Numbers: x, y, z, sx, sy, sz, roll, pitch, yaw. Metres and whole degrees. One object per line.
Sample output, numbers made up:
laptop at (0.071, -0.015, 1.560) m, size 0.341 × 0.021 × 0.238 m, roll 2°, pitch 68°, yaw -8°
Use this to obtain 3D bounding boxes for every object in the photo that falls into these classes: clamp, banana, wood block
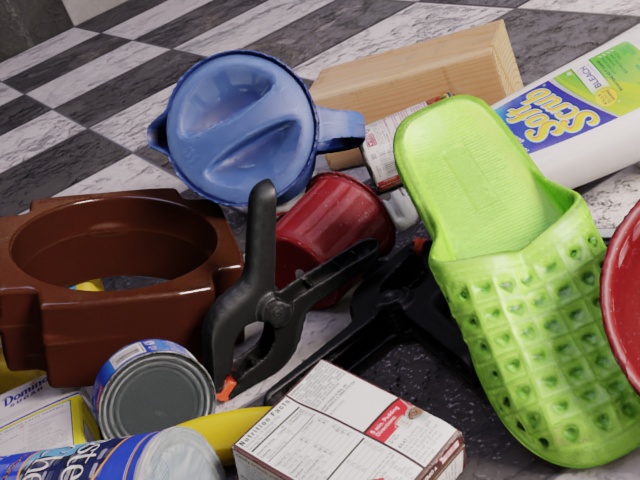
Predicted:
clamp at (0.049, 0.061, 0.791) m, size 0.165 × 0.036 × 0.209 m, roll -16°, pitch 22°, yaw 18°
banana at (-0.063, 0.146, 0.723) m, size 0.198 × 0.037 × 0.069 m, roll -19°, pitch 45°, yaw 13°
clamp at (-0.028, 0.047, 0.815) m, size 0.171 × 0.120 × 0.039 m, roll -65°, pitch 24°, yaw 12°
wood block at (0.100, -0.149, 1.120) m, size 0.206 × 0.091 × 0.090 m, roll -11°, pitch 27°, yaw 24°

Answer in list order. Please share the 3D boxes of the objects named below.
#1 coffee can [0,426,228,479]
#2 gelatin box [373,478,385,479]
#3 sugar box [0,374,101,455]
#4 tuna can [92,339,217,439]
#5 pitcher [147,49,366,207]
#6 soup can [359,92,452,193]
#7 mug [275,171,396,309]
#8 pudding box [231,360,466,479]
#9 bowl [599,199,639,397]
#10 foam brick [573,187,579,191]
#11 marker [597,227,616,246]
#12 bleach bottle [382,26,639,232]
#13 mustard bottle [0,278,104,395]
coffee can at (-0.137, 0.173, 0.644) m, size 0.140 × 0.103 × 0.102 m, roll -13°, pitch 26°, yaw 23°
gelatin box at (0.004, 0.167, 0.564) m, size 0.089 × 0.073 × 0.030 m, roll -14°, pitch 29°, yaw 17°
sugar box at (-0.214, 0.161, 0.808) m, size 0.093 × 0.048 × 0.176 m, roll -25°, pitch 20°, yaw -5°
tuna can at (-0.120, 0.115, 0.769) m, size 0.086 × 0.086 × 0.034 m, roll -29°, pitch 22°, yaw -13°
pitcher at (-0.051, -0.091, 1.011) m, size 0.145 × 0.149 × 0.243 m, roll -50°, pitch -3°, yaw 1°
soup can at (0.091, -0.094, 1.040) m, size 0.102 × 0.068 × 0.068 m, roll -22°, pitch 24°, yaw 5°
mug at (-0.006, 0.001, 0.898) m, size 0.117 × 0.093 × 0.081 m, roll 14°, pitch 46°, yaw 35°
pudding box at (0.017, 0.130, 0.639) m, size 0.114 × 0.039 × 0.089 m, roll 22°, pitch 48°, yaw 34°
bowl at (0.229, 0.043, 0.587) m, size 0.162 × 0.162 × 0.055 m, roll -27°, pitch -18°, yaw -8°
foam brick at (0.192, -0.066, 0.911) m, size 0.053 × 0.051 × 0.078 m, roll -6°, pitch 29°, yaw 33°
marker at (0.226, 0.000, 0.785) m, size 0.121 × 0.020 × 0.020 m, roll 0°, pitch 33°, yaw 42°
bleach bottle at (0.169, -0.071, 0.829) m, size 0.251 × 0.068 × 0.103 m, roll -28°, pitch 52°, yaw 2°
mustard bottle at (-0.249, 0.083, 0.982) m, size 0.096 × 0.058 × 0.191 m, roll -25°, pitch 20°, yaw 29°
